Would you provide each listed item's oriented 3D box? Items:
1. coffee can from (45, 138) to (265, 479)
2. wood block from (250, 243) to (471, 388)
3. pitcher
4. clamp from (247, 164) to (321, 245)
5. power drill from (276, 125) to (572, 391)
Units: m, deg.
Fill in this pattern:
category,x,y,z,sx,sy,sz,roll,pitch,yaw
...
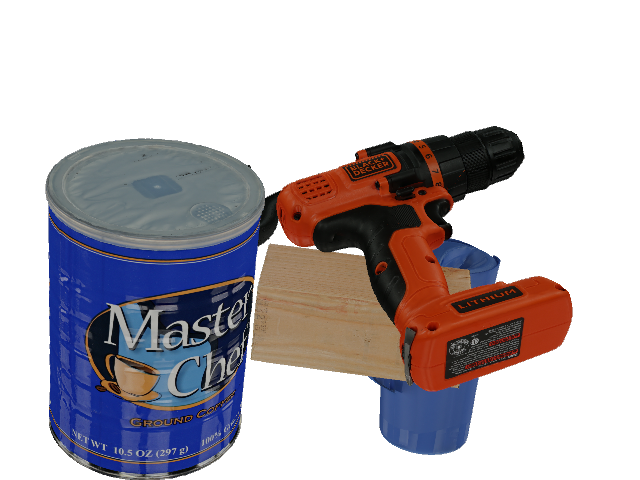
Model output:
category,x,y,z,sx,sy,sz,roll,pitch,yaw
coffee can,-0.085,0.033,0.537,0.102,0.140,0.103,6,29,-3
wood block,0.041,0.074,1.063,0.206,0.090,0.090,8,28,1
pitcher,0.123,0.125,1.255,0.149,0.243,0.145,7,18,9
clamp,-0.065,-0.034,1.211,0.120,0.039,0.171,-2,36,26
power drill,0.084,0.001,0.698,0.184,0.057,0.188,-19,43,-13
